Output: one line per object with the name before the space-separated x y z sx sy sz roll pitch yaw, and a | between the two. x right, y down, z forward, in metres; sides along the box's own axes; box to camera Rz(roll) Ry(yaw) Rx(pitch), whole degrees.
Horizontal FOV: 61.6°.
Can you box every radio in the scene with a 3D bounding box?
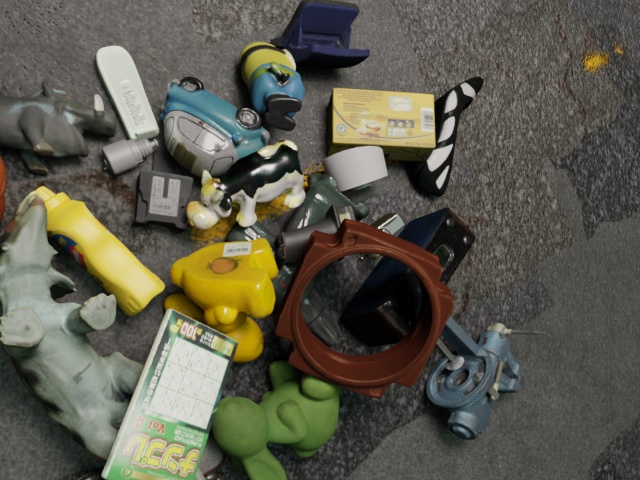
radio | 0.140 0.056 0.845 0.073 0.131 0.229 43 65 -10

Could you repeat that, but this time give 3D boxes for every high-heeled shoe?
high-heeled shoe | 0.248 -0.192 0.977 0.249 0.086 0.145 -37 95 -20

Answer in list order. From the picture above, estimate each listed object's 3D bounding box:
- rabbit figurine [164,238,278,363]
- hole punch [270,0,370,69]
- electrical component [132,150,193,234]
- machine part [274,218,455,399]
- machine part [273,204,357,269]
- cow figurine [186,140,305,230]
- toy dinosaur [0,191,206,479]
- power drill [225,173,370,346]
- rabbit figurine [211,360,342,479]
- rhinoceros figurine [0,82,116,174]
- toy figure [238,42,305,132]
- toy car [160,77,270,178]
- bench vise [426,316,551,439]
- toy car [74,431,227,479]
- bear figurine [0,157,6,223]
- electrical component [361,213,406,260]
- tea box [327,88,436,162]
rabbit figurine | -0.127 0.100 0.709 0.162 0.122 0.173 -11 127 -7
hole punch | 0.006 -0.310 0.864 0.142 0.116 0.092 -10 77 -29
electrical component | -0.216 -0.072 0.748 0.075 0.048 0.119 12 76 -24
machine part | 0.056 0.089 0.700 0.201 0.087 0.201 23 101 -3
machine part | -0.002 -0.002 0.763 0.139 0.039 0.084 -18 95 -25
cow figurine | -0.102 -0.074 0.726 0.167 0.098 0.068 -23 52 -24
toy dinosaur | -0.279 0.151 0.618 0.131 0.192 0.404 -38 110 -39
power drill | -0.012 0.017 0.817 0.232 0.086 0.207 41 73 -10
rabbit figurine | -0.074 0.243 0.715 0.170 0.121 0.159 2 100 -40
rhinoceros figurine | -0.361 -0.147 0.684 0.190 0.073 0.112 1 68 -24
toy figure | -0.072 -0.233 0.793 0.089 0.082 0.180 31 30 -32
toy car | -0.159 -0.143 0.749 0.161 0.109 0.103 32 54 -12
bench vise | 0.237 0.186 0.873 0.240 0.129 0.223 48 65 -17
toy car | -0.212 0.300 0.669 0.202 0.053 0.089 -20 87 -32
bear figurine | -0.404 -0.052 0.570 0.132 0.196 0.120 3 82 -24
electrical component | 0.098 -0.005 0.860 0.078 0.102 0.045 -34 99 -18
tea box | 0.099 -0.188 0.886 0.170 0.068 0.098 3 77 -5
